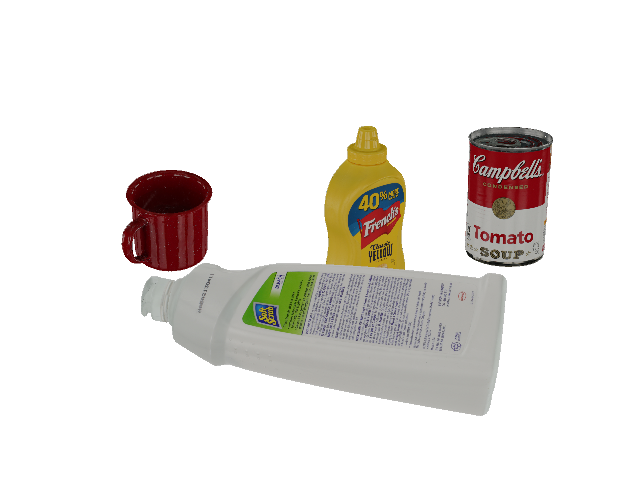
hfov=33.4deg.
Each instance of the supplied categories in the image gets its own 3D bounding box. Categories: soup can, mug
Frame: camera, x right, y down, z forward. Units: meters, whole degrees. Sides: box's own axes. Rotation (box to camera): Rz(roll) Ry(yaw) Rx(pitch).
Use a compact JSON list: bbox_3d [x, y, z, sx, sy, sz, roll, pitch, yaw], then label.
[{"bbox_3d":[0.155,-0.037,0.886,0.068,0.102,0.068,0,21,0],"label":"soup can"},{"bbox_3d":[-0.173,-0.014,1.174,0.093,0.081,0.117,23,40,26],"label":"mug"}]

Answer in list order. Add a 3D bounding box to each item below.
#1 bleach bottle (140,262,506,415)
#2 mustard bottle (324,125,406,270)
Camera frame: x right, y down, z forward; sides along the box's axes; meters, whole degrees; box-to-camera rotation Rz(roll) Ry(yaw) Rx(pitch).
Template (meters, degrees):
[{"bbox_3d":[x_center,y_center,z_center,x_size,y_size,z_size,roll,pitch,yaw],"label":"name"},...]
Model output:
[{"bbox_3d":[0.000,0.054,0.754,0.251,0.068,0.102,9,45,7],"label":"bleach bottle"},{"bbox_3d":[0.047,-0.026,1.115,0.096,0.192,0.058,-17,28,-35],"label":"mustard bottle"}]
